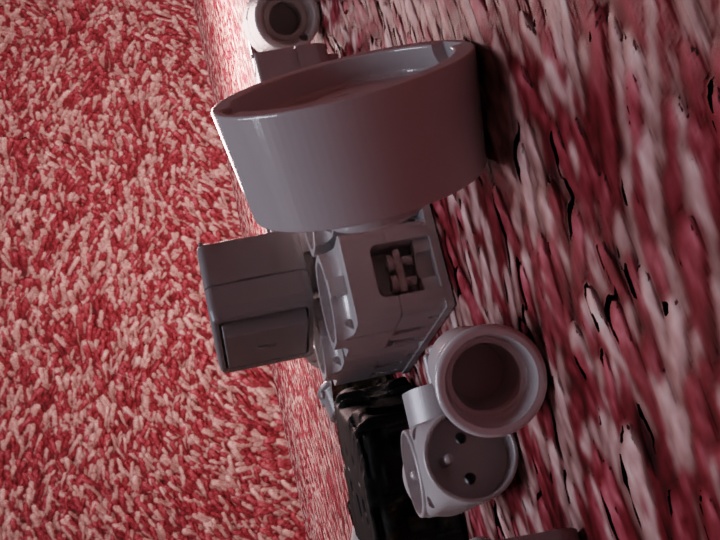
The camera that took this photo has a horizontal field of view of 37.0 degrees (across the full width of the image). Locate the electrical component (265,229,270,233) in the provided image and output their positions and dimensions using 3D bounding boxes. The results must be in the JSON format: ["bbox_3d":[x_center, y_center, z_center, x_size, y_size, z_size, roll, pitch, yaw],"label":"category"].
[{"bbox_3d":[-0.057,-0.076,0.930,0.108,0.060,0.108,169,90,-82],"label":"electrical component"}]

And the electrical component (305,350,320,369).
[{"bbox_3d":[-0.026,0.031,0.893,0.073,0.052,0.138,-112,13,-52],"label":"electrical component"}]

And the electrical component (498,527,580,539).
[{"bbox_3d":[0.035,0.147,0.425,0.078,0.113,0.057,95,165,-63],"label":"electrical component"}]

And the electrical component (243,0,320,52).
[{"bbox_3d":[-0.059,-0.190,0.819,0.047,0.055,0.055,-152,51,-75],"label":"electrical component"}]

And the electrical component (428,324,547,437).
[{"bbox_3d":[0.049,0.042,0.447,0.065,0.044,0.044,-165,64,-86],"label":"electrical component"}]

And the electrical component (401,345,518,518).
[{"bbox_3d":[0.042,0.076,0.520,0.077,0.044,0.079,106,153,-72],"label":"electrical component"}]

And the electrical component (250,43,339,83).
[{"bbox_3d":[-0.040,-0.114,0.763,0.061,0.061,0.096,93,164,-61],"label":"electrical component"}]

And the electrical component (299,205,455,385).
[{"bbox_3d":[0.000,0.000,0.648,0.186,0.060,0.105,107,151,-73],"label":"electrical component"}]

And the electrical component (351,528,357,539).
[{"bbox_3d":[0.013,0.196,0.897,0.044,0.044,0.065,-127,32,-72],"label":"electrical component"}]

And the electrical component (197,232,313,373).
[{"bbox_3d":[-0.063,0.026,0.668,0.096,0.062,0.061,95,163,-62],"label":"electrical component"}]

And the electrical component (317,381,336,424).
[{"bbox_3d":[-0.005,0.118,0.905,0.048,0.048,0.062,92,158,-58],"label":"electrical component"}]

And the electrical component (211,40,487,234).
[{"bbox_3d":[0.000,-0.050,0.438,0.108,0.108,0.060,-125,19,-70],"label":"electrical component"}]

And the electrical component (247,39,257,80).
[{"bbox_3d":[-0.079,-0.193,0.991,0.063,0.042,0.081,96,162,-69],"label":"electrical component"}]
